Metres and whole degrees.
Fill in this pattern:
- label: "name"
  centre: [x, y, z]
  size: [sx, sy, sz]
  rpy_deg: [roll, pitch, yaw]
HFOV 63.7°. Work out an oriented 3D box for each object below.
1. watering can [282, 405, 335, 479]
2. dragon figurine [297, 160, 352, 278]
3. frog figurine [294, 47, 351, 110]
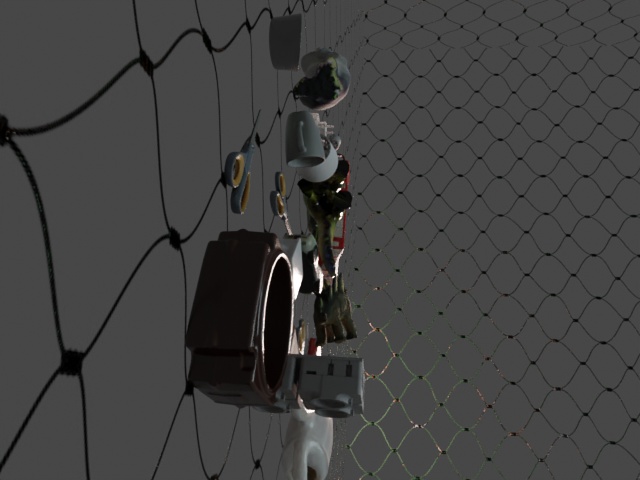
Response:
- label: "watering can"
  centre: [-0.027, 0.414, 1.113]
  size: [0.228, 0.104, 0.341]
  rpy_deg: [-74, 164, -65]
- label: "dragon figurine"
  centre: [0.004, -0.063, 1.243]
  size: [0.238, 0.122, 0.419]
  rpy_deg: [97, -6, -62]
- label: "frog figurine"
  centre: [0.005, -0.379, 1.205]
  size: [0.135, 0.122, 0.163]
  rpy_deg: [-56, -164, 24]
